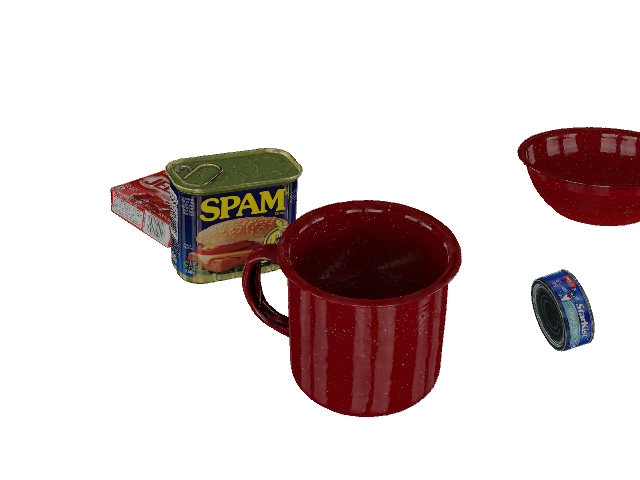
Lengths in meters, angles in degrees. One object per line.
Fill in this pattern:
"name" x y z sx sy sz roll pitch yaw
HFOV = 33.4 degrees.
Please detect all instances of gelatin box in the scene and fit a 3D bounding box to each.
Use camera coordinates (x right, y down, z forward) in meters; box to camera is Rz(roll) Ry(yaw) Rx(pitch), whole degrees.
"gelatin box" -0.150 -0.034 1.043 0.089 0.030 0.073 30 36 32

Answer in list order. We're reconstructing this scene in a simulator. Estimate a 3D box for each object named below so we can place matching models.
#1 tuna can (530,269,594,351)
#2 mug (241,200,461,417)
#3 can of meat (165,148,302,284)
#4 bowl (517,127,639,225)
"tuna can" 0.264 0.077 1.169 0.033 0.086 0.086 -17 3 -9
"mug" 0.013 0.035 0.561 0.117 0.081 0.093 11 36 16
"can of meat" -0.068 -0.019 0.832 0.102 0.084 0.057 -9 31 -21
"bowl" 0.265 -0.056 1.001 0.162 0.055 0.162 -1 25 0
